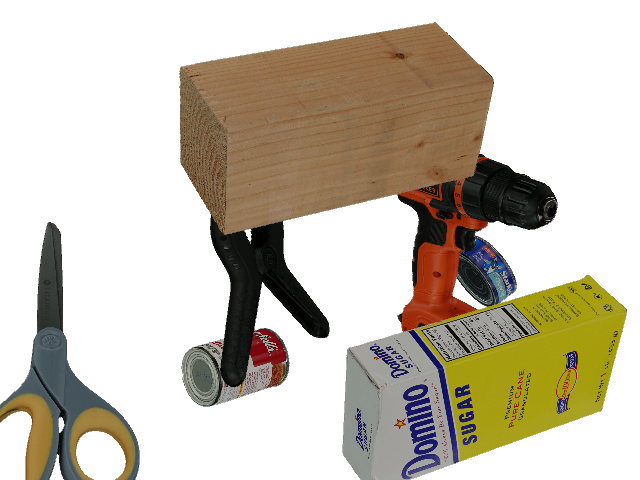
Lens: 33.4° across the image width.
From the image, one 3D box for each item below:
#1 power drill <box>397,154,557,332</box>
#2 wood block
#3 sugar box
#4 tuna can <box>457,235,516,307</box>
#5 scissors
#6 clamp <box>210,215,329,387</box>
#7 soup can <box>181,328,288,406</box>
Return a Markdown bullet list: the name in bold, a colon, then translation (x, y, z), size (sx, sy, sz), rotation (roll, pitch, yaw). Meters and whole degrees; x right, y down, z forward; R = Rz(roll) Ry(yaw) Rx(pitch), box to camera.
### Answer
- **power drill**: translation (0.129, 0.013, 0.938), size (0.057, 0.188, 0.185), rotation (-18, 27, -33)
- **wood block**: translation (0.010, -0.085, 0.776), size (0.205, 0.090, 0.091), rotation (-14, 45, -22)
- **sugar box**: translation (0.101, 0.089, 0.665), size (0.176, 0.093, 0.048), rotation (-17, 40, -22)
- **tuna can**: translation (0.194, 0.038, 1.285), size (0.033, 0.086, 0.086), rotation (-36, 10, -15)
- **scissors**: translation (-0.139, 0.072, 0.615), size (0.096, 0.201, 0.016), rotation (15, -44, -6)
- **clamp**: translation (-0.056, 0.023, 1.035), size (0.036, 0.210, 0.164), rotation (-10, 0, 34)
- **soup can**: translation (-0.095, 0.140, 1.181), size (0.102, 0.068, 0.069), rotation (-11, 8, -44)
